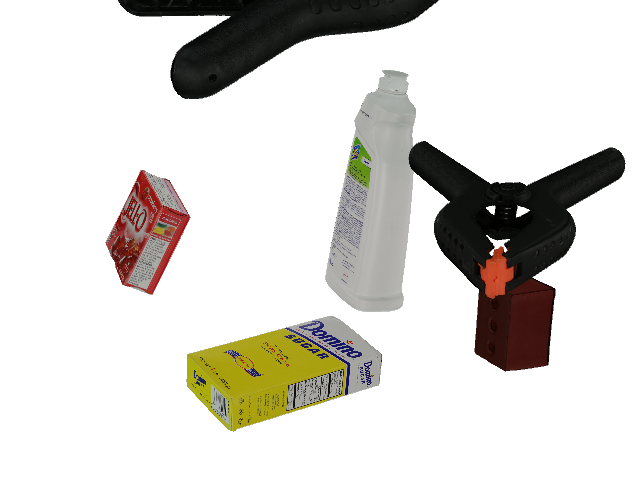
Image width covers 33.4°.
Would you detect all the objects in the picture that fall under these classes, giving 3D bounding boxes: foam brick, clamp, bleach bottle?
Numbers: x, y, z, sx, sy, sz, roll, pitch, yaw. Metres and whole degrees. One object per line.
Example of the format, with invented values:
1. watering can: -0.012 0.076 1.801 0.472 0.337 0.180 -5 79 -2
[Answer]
1. foam brick: 0.181 0.076 0.998 0.051 0.078 0.053 -7 18 -26
2. clamp: 0.123 -0.024 0.760 0.165 0.036 0.209 5 29 19
3. clamp: -0.009 -0.113 0.508 0.171 0.039 0.120 -14 43 -6
4. bleach bottle: 0.064 -0.056 1.155 0.068 0.251 0.103 -2 22 -27

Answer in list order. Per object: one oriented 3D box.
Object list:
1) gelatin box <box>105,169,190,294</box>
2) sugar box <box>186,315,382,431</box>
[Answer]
1. gelatin box: -0.143 -0.009 0.872 0.030 0.073 0.089 21 14 -28
2. sugar box: -0.035 0.129 1.070 0.175 0.048 0.093 -16 32 -30
